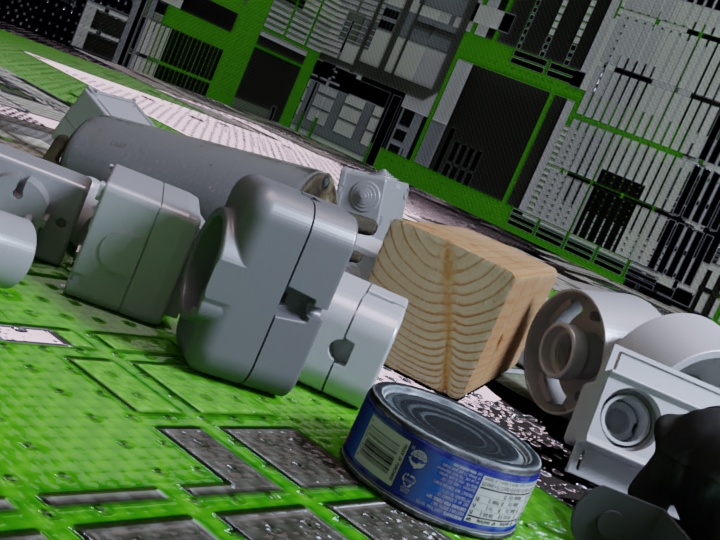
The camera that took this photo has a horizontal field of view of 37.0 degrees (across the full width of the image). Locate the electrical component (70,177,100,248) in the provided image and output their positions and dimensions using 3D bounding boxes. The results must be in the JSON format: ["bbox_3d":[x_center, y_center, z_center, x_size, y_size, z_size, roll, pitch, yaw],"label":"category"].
[{"bbox_3d":[-0.162,-0.030,0.646,0.040,0.040,0.046,16,16,-43],"label":"electrical component"}]

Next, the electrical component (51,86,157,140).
[{"bbox_3d":[-0.190,-0.089,0.856,0.096,0.061,0.062,49,19,20],"label":"electrical component"}]

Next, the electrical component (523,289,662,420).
[{"bbox_3d":[0.165,0.062,0.763,0.064,0.099,0.099,12,12,-27],"label":"electrical component"}]

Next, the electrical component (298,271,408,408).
[{"bbox_3d":[-0.012,0.033,0.596,0.059,0.053,0.095,24,8,2],"label":"electrical component"}]

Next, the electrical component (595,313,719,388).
[{"bbox_3d":[0.214,0.089,0.701,0.108,0.108,0.060,20,15,-22],"label":"electrical component"}]

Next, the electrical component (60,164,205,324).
[{"bbox_3d":[-0.119,-0.016,0.586,0.061,0.061,0.096,21,8,-13],"label":"electrical component"}]

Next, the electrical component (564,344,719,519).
[{"bbox_3d":[0.187,0.105,0.630,0.121,0.078,0.063,23,-11,0],"label":"electrical component"}]

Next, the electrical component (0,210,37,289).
[{"bbox_3d":[-0.181,-0.015,0.486,0.044,0.044,0.065,31,6,43],"label":"electrical component"}]

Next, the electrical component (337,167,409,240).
[{"bbox_3d":[0.009,-0.052,1.071,0.048,0.099,0.100,13,4,17],"label":"electrical component"}]

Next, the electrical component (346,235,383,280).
[{"bbox_3d":[0.000,0.000,0.871,0.100,0.048,0.100,25,8,13],"label":"electrical component"}]

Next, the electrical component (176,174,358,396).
[{"bbox_3d":[-0.050,0.006,0.520,0.059,0.095,0.054,20,8,-22],"label":"electrical component"}]

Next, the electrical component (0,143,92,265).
[{"bbox_3d":[-0.185,-0.034,0.576,0.066,0.047,0.076,21,8,-15],"label":"electrical component"}]

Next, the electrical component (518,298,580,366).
[{"bbox_3d":[0.157,0.054,0.917,0.096,0.061,0.062,29,9,33],"label":"electrical component"}]
